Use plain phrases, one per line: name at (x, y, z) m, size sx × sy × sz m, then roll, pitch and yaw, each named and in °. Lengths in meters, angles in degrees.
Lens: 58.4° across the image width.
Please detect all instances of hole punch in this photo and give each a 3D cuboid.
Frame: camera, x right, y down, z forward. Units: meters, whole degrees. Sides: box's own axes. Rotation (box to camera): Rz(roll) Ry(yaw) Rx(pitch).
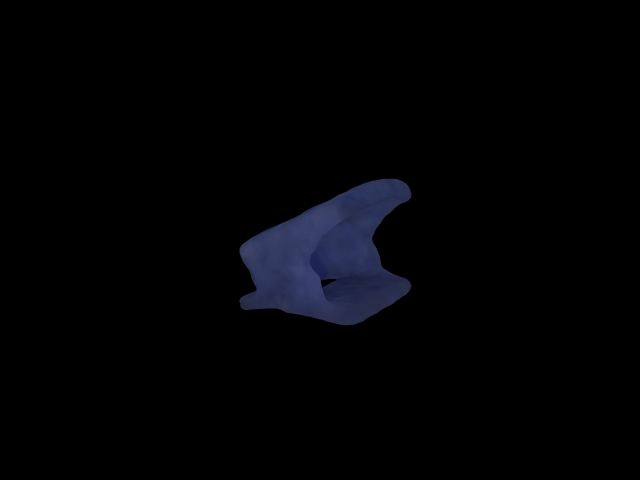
hole punch at (0.004, 0.001, 0.400) m, size 0.100 × 0.091 × 0.109 m, roll 8°, pitch 15°, yaw 31°
